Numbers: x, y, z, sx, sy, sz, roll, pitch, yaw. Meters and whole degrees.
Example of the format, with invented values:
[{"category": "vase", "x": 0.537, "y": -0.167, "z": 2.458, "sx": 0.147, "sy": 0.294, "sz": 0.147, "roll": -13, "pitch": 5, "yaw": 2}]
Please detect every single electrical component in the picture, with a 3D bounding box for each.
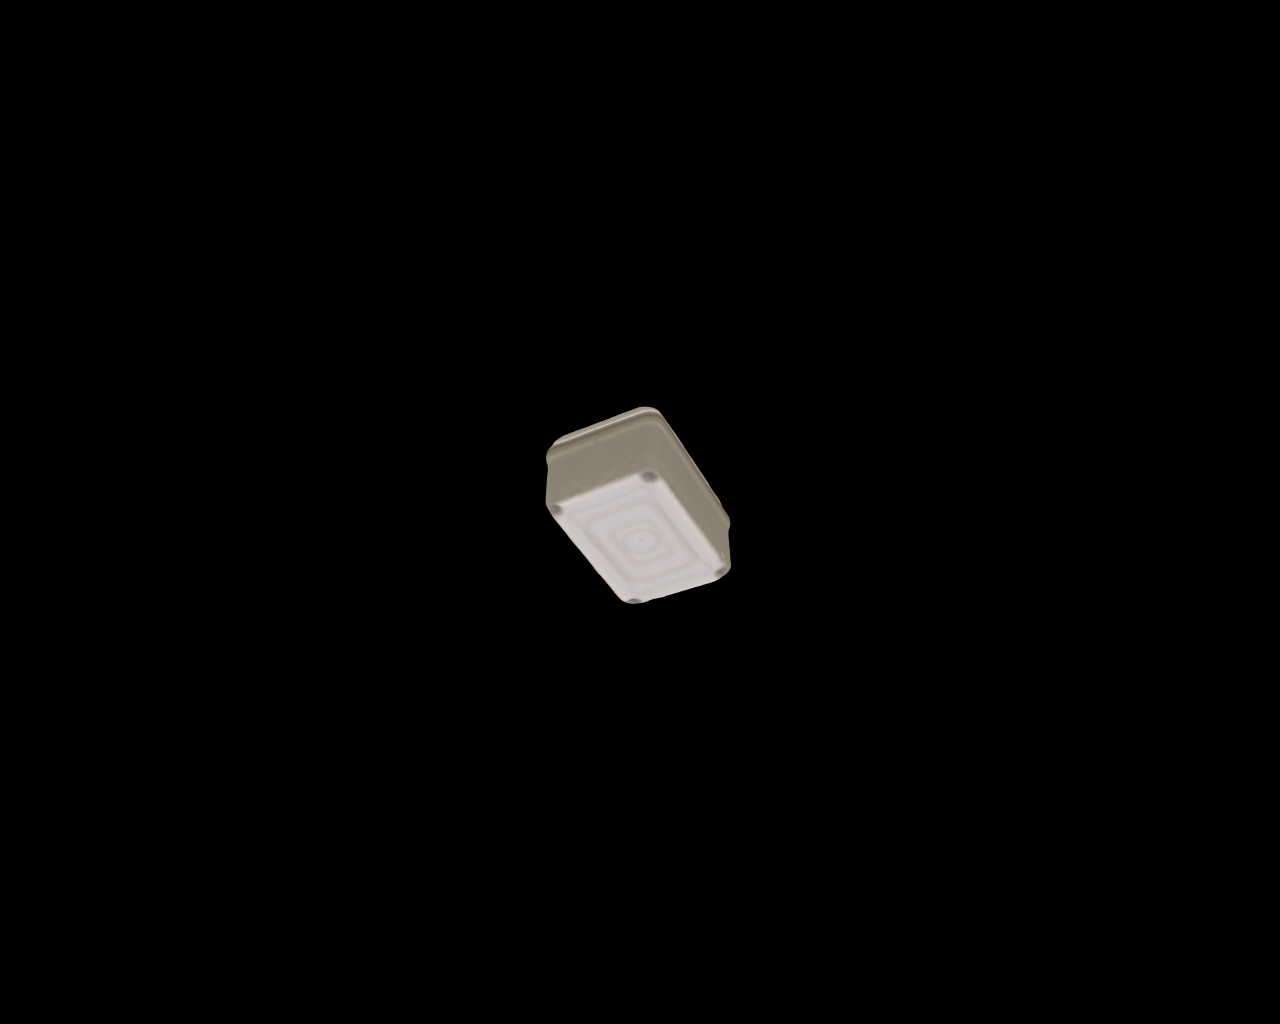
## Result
[{"category": "electrical component", "x": 0.001, "y": -0.003, "z": 0.650, "sx": 0.078, "sy": 0.057, "sz": 0.113, "roll": -19, "pitch": -46, "yaw": 19}]
